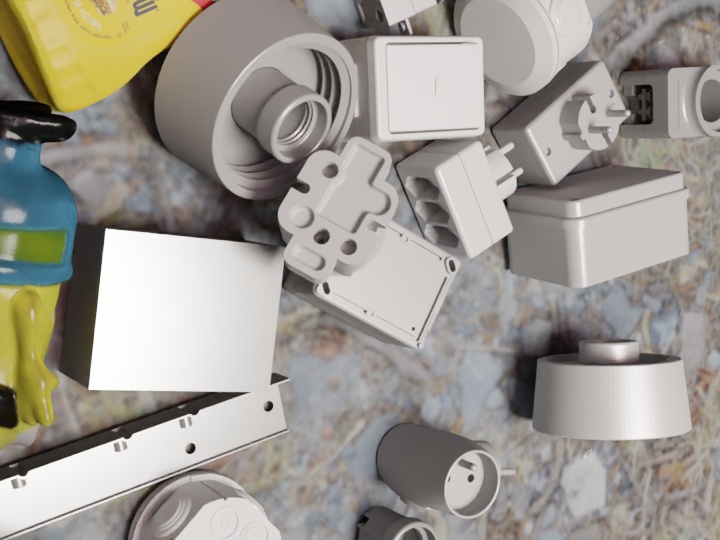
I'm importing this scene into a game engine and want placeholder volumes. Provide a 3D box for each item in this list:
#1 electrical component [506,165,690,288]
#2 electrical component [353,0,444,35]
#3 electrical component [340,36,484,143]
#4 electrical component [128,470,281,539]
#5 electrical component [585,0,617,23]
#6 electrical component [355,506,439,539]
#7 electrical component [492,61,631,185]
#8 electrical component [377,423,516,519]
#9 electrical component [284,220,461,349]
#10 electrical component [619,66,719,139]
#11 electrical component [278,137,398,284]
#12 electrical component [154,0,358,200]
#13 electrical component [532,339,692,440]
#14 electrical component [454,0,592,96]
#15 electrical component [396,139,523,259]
[{"bbox_3d":[0.163,-0.033,0.741,0.113,0.078,0.057,-15,107,-30],"label":"electrical component"},{"bbox_3d":[0.026,-0.179,0.658,0.055,0.048,0.066,-28,110,-18],"label":"electrical component"},{"bbox_3d":[0.026,-0.110,0.655,0.096,0.061,0.061,-7,100,-31],"label":"electrical component"},{"bbox_3d":[-0.089,0.161,0.623,0.080,0.051,0.080,-4,98,-32],"label":"electrical component"},{"bbox_3d":[0.150,-0.212,0.728,0.077,0.044,0.079,-44,118,-16],"label":"electrical component"},{"bbox_3d":[0.023,0.176,0.697,0.040,0.046,0.040,-4,98,-31],"label":"electrical component"},{"bbox_3d":[0.148,-0.099,0.724,0.083,0.076,0.047,-42,115,-21],"label":"electrical component"},{"bbox_3d":[0.064,0.129,0.699,0.079,0.077,0.044,6,92,-32],"label":"electrical component"},{"bbox_3d":[0.000,0.000,0.658,0.096,0.061,0.061,29,79,-23],"label":"electrical component"},{"bbox_3d":[0.244,-0.124,0.793,0.089,0.056,0.050,-8,100,-31],"label":"electrical component"},{"bbox_3d":[-0.012,-0.028,0.589,0.058,0.057,0.078,29,80,3],"label":"electrical component"},{"bbox_3d":[-0.050,-0.089,0.585,0.108,0.060,0.108,-30,141,-28],"label":"electrical component"},{"bbox_3d":[0.173,0.079,0.746,0.108,0.108,0.060,-2,91,-32],"label":"electrical component"},{"bbox_3d":[0.104,-0.157,0.689,0.051,0.080,0.080,-38,114,-28],"label":"electrical component"},{"bbox_3d":[0.075,-0.056,0.700,0.077,0.047,0.065,-33,113,-23],"label":"electrical component"}]
